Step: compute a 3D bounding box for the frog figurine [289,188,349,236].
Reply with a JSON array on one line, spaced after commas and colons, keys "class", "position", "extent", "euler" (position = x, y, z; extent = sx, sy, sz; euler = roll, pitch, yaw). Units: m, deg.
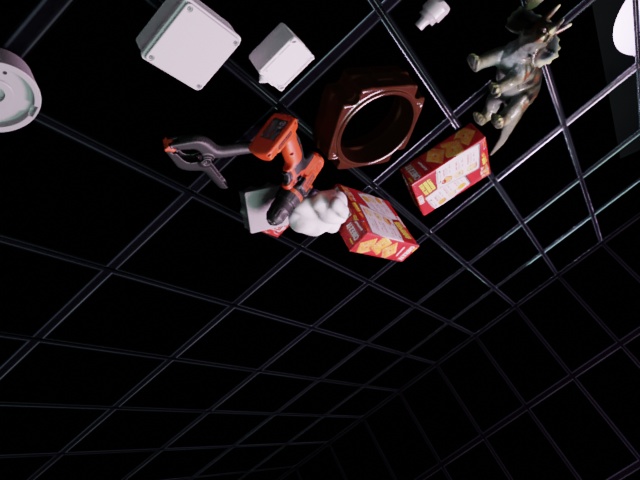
[{"class": "frog figurine", "position": [0.003, -0.057, 1.125], "extent": [0.135, 0.161, 0.123], "euler": [38, 83, -44]}]

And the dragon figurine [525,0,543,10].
[{"class": "dragon figurine", "position": [0.428, -0.613, 0.852], "extent": [0.241, 0.125, 0.403], "euler": [20, 121, -29]}]
